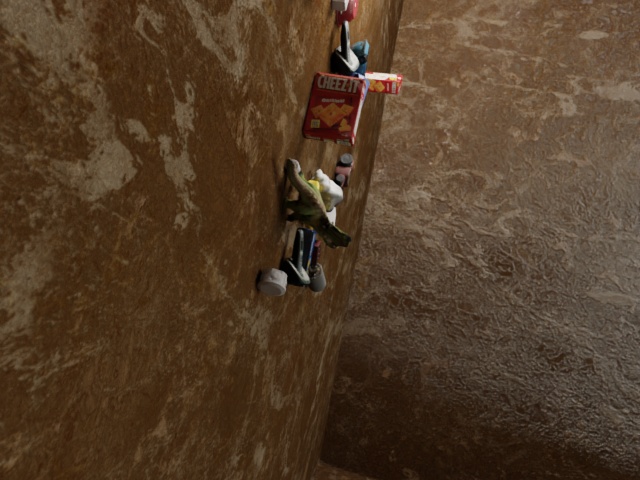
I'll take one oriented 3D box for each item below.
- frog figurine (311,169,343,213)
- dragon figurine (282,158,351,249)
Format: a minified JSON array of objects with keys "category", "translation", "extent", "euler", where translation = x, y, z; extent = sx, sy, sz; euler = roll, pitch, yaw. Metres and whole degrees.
[{"category":"frog figurine","translation":[0.019,-0.195,1.882],"extent":[0.140,0.123,0.156],"euler":[-123,-159,-54]},{"category":"dragon figurine","translation":[0.005,-0.076,1.518],"extent":[0.123,0.244,0.404],"euler":[-49,164,-11]}]
